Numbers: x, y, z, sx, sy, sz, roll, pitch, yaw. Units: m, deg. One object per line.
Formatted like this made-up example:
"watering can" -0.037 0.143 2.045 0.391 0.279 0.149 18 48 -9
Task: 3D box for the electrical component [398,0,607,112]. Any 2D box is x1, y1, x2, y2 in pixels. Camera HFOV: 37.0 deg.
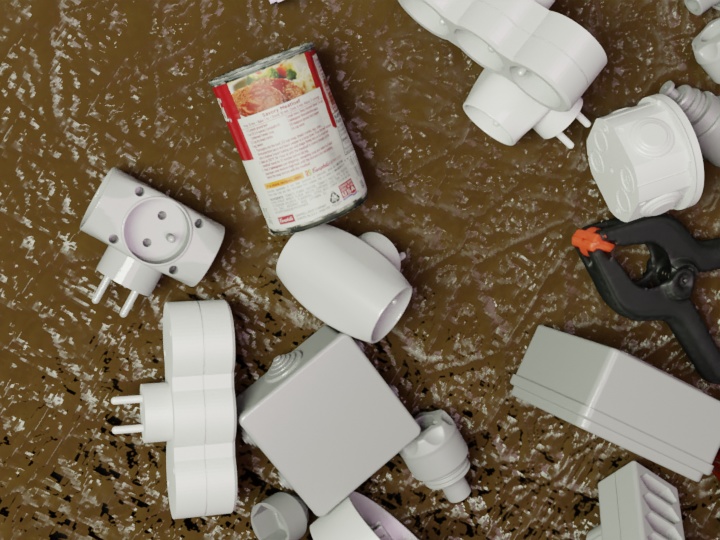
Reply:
"electrical component" 0.097 -0.166 0.675 0.138 0.052 0.073 37 86 17

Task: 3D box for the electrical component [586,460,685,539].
"electrical component" 0.190 0.196 0.778 0.047 0.083 0.076 34 126 -18

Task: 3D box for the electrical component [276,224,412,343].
"electrical component" 0.000 0.000 0.693 0.079 0.077 0.043 -35 154 -46

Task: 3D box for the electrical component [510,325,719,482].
"electrical component" 0.176 0.088 0.734 0.109 0.109 0.056 26 88 -19

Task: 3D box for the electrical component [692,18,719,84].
"electrical component" 0.268 -0.147 0.760 0.062 0.043 0.043 43 85 -20

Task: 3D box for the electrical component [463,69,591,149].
"electrical component" 0.122 -0.115 0.720 0.079 0.043 0.077 40 86 -18

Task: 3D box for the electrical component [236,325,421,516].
"electrical component" -0.024 0.096 0.705 0.100 0.048 0.099 -39 107 -8

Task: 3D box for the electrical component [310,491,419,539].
"electrical component" 0.014 0.192 0.707 0.064 0.099 0.099 -35 106 -3

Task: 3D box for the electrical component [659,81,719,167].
"electrical component" 0.244 -0.106 0.760 0.078 0.040 0.040 33 88 -18

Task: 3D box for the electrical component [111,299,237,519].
"electrical component" -0.118 0.088 0.674 0.074 0.052 0.138 -2 99 -16

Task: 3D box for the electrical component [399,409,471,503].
"electrical component" 0.055 0.130 0.738 0.043 0.043 0.062 -33 107 -10

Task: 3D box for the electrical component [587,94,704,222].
"electrical component" 0.194 -0.075 0.730 0.051 0.080 0.080 -19 103 -8

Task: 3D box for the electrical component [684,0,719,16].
"electrical component" 0.255 -0.201 0.748 0.062 0.043 0.043 -37 107 -7

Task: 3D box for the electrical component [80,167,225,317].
"electrical component" -0.135 -0.010 0.658 0.077 0.044 0.079 29 89 -19
